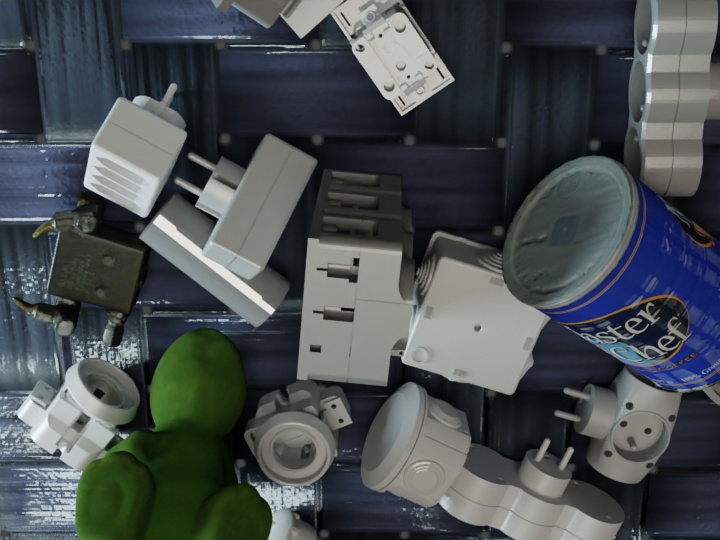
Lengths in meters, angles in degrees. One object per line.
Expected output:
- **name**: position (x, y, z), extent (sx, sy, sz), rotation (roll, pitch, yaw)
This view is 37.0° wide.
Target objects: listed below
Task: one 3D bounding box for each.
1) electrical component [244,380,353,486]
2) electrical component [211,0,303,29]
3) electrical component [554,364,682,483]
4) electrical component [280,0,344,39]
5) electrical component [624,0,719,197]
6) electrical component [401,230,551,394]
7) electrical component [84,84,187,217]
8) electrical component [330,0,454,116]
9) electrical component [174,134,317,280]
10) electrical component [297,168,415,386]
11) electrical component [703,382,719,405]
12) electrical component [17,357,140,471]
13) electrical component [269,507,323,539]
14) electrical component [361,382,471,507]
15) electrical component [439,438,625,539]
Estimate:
- **electrical component**: position (-0.046, 0.119, 0.774), extent (0.078, 0.057, 0.058), rotation (-23, 109, 8)
- **electrical component**: position (-0.041, -0.198, 0.582), extent (0.063, 0.078, 0.121), rotation (27, 111, -40)
- **electrical component**: position (0.180, 0.105, 0.774), extent (0.079, 0.044, 0.077), rotation (16, 110, -6)
- **electrical component**: position (-0.056, -0.247, 0.636), extent (0.105, 0.060, 0.186), rotation (-39, 106, 14)
- **electrical component**: position (0.215, -0.114, 0.688), extent (0.074, 0.052, 0.138), rotation (0, 111, 0)
- **electrical component**: position (0.080, 0.031, 0.745), extent (0.100, 0.048, 0.099), rotation (17, 111, -6)
- **electrical component**: position (-0.138, -0.086, 0.695), extent (0.047, 0.083, 0.075), rotation (28, 70, -10)
- **electrical component**: position (0.021, -0.138, 0.674), extent (0.042, 0.063, 0.081), rotation (-34, 107, 11)
- **electrical component**: position (-0.082, -0.049, 0.699), extent (0.076, 0.047, 0.083), rotation (28, 76, -9)
- **electrical component**: position (0.000, 0.000, 0.680), extent (0.062, 0.150, 0.089), rotation (6, 110, 0)
- **electrical component**: position (0.276, 0.050, 0.744), extent (0.108, 0.060, 0.108), rotation (0, 111, 0)
- **electrical component**: position (-0.195, 0.100, 0.769), extent (0.078, 0.058, 0.057), rotation (37, 109, -12)
- **electrical component**: position (-0.047, 0.214, 0.818), extent (0.062, 0.048, 0.048), rotation (35, 107, -19)
- **electrical component**: position (0.038, 0.125, 0.765), extent (0.051, 0.080, 0.080), rotation (27, 109, -15)
- **electrical component**: position (0.131, 0.157, 0.790), extent (0.138, 0.052, 0.073), rotation (21, 109, -7)
